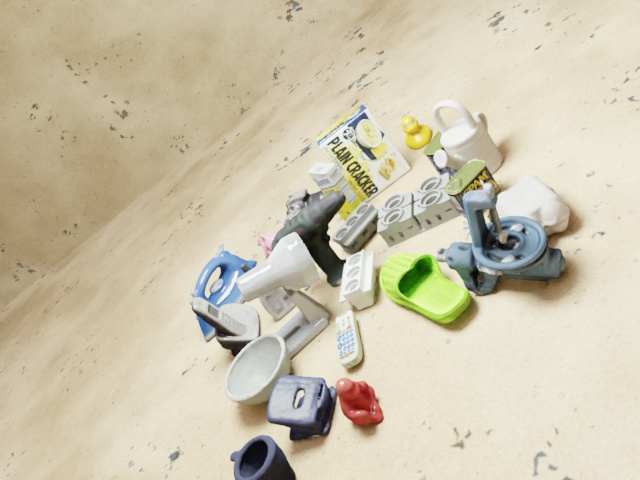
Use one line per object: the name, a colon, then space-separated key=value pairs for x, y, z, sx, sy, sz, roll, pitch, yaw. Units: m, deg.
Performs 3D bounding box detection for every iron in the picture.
iron: x=-0.287 y=0.135 z=1.582 sx=0.118 sy=0.142 sz=0.258 roll=-9 pitch=41 yaw=46

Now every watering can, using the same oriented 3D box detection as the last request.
watering can: x=0.318 y=-0.226 z=1.275 sx=0.100 sy=0.194 sz=0.173 roll=-17 pitch=36 yaw=38

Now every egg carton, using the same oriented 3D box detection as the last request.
egg carton: x=0.394 y=-0.056 z=1.068 sx=0.107 sy=0.069 sz=0.150 roll=-35 pitch=28 yaw=12

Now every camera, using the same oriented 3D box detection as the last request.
camera: x=-0.027 y=-0.091 z=1.622 sx=0.136 sy=0.101 sz=0.143 roll=-21 pitch=34 yaw=34

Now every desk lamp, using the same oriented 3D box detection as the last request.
desk lamp: x=-0.069 y=0.116 z=1.254 sx=0.203 sy=0.214 sz=0.117 roll=-43 pitch=28 yaw=-3

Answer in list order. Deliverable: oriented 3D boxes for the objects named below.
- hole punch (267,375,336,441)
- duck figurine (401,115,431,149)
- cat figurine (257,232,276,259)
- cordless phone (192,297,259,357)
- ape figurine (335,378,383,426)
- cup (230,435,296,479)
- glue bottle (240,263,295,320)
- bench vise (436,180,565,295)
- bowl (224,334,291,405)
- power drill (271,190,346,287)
hole punch: x=-0.033 y=0.305 z=1.069 sx=0.101 sy=0.091 sz=0.108 roll=-23 pitch=33 yaw=31
duck figurine: x=0.257 y=-0.310 z=1.592 sx=0.077 sy=0.086 sz=0.104 roll=-33 pitch=29 yaw=15
cat figurine: x=-0.128 y=0.016 z=1.578 sx=0.127 sy=0.118 sz=0.067 roll=5 pitch=52 yaw=54
cordless phone: x=-0.236 y=0.181 z=1.403 sx=0.094 sy=0.185 sz=0.147 roll=-36 pitch=28 yaw=10
ape figurine: x=0.060 y=0.274 z=0.993 sx=0.076 sy=0.092 sz=0.078 roll=-13 pitch=39 yaw=43
cup: x=-0.098 y=0.404 z=1.005 sx=0.117 sy=0.095 sz=0.092 roll=-12 pitch=39 yaw=43
glue bottle: x=-0.131 y=0.115 z=1.379 sx=0.078 sy=0.173 sz=0.037 roll=-41 pitch=28 yaw=1
bench vise: x=0.276 y=0.006 z=0.967 sx=0.207 sy=0.220 sz=0.121 roll=-25 pitch=32 yaw=29
bowl: x=-0.120 y=0.288 z=1.222 sx=0.167 sy=0.075 sz=0.167 roll=-31 pitch=29 yaw=20
power drill: x=0.012 y=0.005 z=1.317 sx=0.229 sy=0.209 sz=0.075 roll=-27 pitch=31 yaw=26
